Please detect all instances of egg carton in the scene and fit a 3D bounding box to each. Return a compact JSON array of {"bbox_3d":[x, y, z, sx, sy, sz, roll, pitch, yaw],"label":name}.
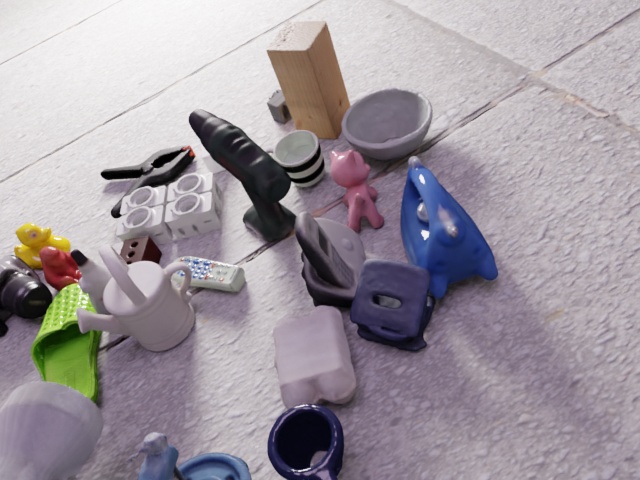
[{"bbox_3d":[-0.010,0.163,0.791,0.107,0.070,0.150,-18,47,5],"label":"egg carton"}]

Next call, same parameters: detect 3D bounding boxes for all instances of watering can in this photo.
[{"bbox_3d":[-0.282,0.086,0.870,0.100,0.194,0.173,22,61,33],"label":"watering can"}]

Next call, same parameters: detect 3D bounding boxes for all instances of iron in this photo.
[{"bbox_3d":[0.168,-0.046,0.857,0.118,0.142,0.258,-20,47,3],"label":"iron"}]

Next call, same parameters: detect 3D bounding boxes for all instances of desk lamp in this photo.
[{"bbox_3d":[-0.315,0.303,0.682,0.117,0.214,0.203,-12,48,10],"label":"desk lamp"}]

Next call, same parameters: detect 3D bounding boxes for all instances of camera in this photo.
[{"bbox_3d":[-0.560,0.101,1.022,0.136,0.101,0.143,16,58,30],"label":"camera"}]

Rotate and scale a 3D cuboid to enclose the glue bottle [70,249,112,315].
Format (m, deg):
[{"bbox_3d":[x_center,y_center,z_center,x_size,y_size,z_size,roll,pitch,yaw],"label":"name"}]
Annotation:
[{"bbox_3d":[-0.348,0.072,0.920,0.078,0.173,0.037,-38,49,-13],"label":"glue bottle"}]

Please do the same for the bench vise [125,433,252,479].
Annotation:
[{"bbox_3d":[-0.129,0.307,0.607,0.121,0.220,0.207,-22,47,1],"label":"bench vise"}]

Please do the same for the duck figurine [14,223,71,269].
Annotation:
[{"bbox_3d":[-0.554,0.004,1.113,0.104,0.086,0.077,-13,48,9],"label":"duck figurine"}]

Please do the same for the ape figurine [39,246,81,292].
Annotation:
[{"bbox_3d":[-0.473,0.048,1.041,0.076,0.092,0.078,-5,50,16],"label":"ape figurine"}]

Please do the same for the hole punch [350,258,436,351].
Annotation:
[{"bbox_3d":[0.102,0.089,0.799,0.108,0.091,0.101,10,55,27],"label":"hole punch"}]

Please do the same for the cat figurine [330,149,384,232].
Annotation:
[{"bbox_3d":[0.057,-0.095,0.955,0.067,0.118,0.127,-17,47,6],"label":"cat figurine"}]

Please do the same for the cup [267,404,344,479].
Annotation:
[{"bbox_3d":[0.000,0.265,0.683,0.092,0.095,0.117,-34,48,-10],"label":"cup"}]

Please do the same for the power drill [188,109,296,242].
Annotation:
[{"bbox_3d":[-0.121,-0.102,0.964,0.076,0.209,0.228,-41,50,-16],"label":"power drill"}]

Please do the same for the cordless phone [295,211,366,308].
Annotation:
[{"bbox_3d":[0.008,0.003,0.843,0.094,0.185,0.147,-15,48,8],"label":"cordless phone"}]

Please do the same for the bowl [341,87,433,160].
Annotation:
[{"bbox_3d":[0.127,-0.201,1.050,0.167,0.075,0.167,-10,48,12],"label":"bowl"}]
